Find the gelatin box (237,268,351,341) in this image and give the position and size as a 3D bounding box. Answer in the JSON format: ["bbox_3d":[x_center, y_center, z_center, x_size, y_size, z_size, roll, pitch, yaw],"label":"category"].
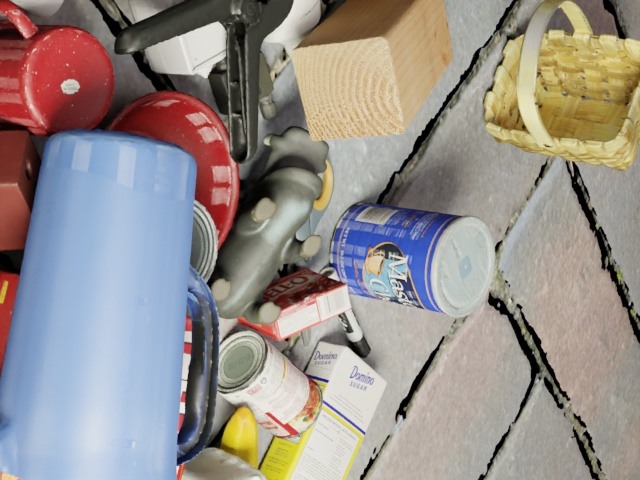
[{"bbox_3d":[-0.027,0.060,1.022,0.089,0.073,0.030,-22,113,-30],"label":"gelatin box"}]

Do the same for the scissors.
[{"bbox_3d":[-0.007,0.001,1.087,0.096,0.016,0.202,-39,128,-39],"label":"scissors"}]

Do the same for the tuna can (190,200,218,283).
[{"bbox_3d":[-0.125,0.006,0.860,0.085,0.034,0.086,-11,105,-46],"label":"tuna can"}]

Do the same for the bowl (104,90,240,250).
[{"bbox_3d":[-0.144,-0.046,0.898,0.161,0.055,0.162,-12,106,-46],"label":"bowl"}]

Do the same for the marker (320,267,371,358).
[{"bbox_3d":[0.028,0.080,1.137,0.020,0.020,0.121,-46,129,-31],"label":"marker"}]

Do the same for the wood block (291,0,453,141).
[{"bbox_3d":[0.056,-0.175,1.011,0.205,0.091,0.090,-55,137,-56],"label":"wood block"}]

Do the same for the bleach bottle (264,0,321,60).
[{"bbox_3d":[-0.062,-0.264,0.942,0.102,0.068,0.250,-49,132,-30],"label":"bleach bottle"}]

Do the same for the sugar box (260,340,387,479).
[{"bbox_3d":[0.001,0.204,1.114,0.093,0.048,0.176,45,61,-43],"label":"sugar box"}]

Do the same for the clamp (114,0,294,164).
[{"bbox_3d":[-0.066,-0.179,0.878,0.164,0.036,0.210,51,59,-42],"label":"clamp"}]

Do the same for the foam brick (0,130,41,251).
[{"bbox_3d":[-0.230,-0.036,0.779,0.078,0.051,0.053,82,7,-53],"label":"foam brick"}]

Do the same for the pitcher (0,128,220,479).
[{"bbox_3d":[-0.146,0.051,0.758,0.149,0.145,0.243,62,35,-85],"label":"pitcher"}]

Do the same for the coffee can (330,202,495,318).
[{"bbox_3d":[0.095,0.018,1.108,0.102,0.141,0.103,-11,106,-46],"label":"coffee can"}]

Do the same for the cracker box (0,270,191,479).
[{"bbox_3d":[-0.192,0.124,0.866,0.213,0.072,0.164,20,82,-48],"label":"cracker box"}]

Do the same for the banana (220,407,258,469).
[{"bbox_3d":[-0.072,0.244,1.025,0.037,0.070,0.198,-10,105,-26],"label":"banana"}]

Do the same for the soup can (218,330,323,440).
[{"bbox_3d":[-0.052,0.140,1.026,0.102,0.069,0.068,46,64,-41],"label":"soup can"}]

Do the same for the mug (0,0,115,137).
[{"bbox_3d":[-0.212,-0.128,0.788,0.093,0.082,0.117,-46,128,-32],"label":"mug"}]
